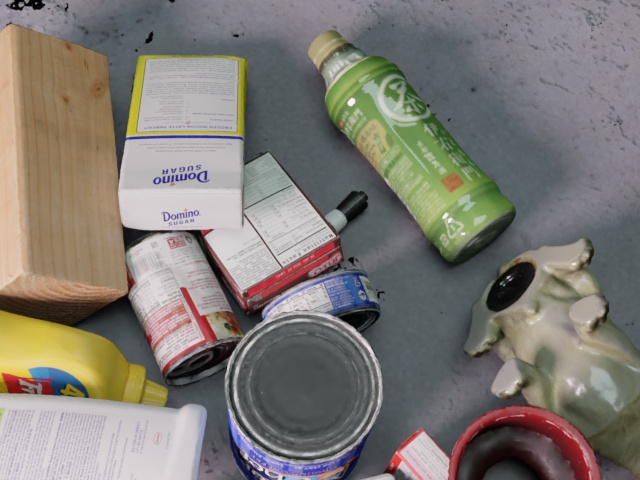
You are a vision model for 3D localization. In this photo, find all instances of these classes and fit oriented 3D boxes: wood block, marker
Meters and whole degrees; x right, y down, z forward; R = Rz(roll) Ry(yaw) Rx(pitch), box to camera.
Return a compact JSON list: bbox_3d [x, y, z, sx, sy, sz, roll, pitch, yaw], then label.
[{"bbox_3d":[-0.215,-0.046,0.815,0.090,0.091,0.206,14,58,-43],"label":"wood block"},{"bbox_3d":[-0.006,0.001,0.862,0.020,0.020,0.121,43,71,14],"label":"marker"}]

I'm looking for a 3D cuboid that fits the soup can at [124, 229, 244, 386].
[{"bbox_3d":[-0.106,0.050,0.808,0.068,0.068,0.102,-24,69,-13],"label":"soup can"}]

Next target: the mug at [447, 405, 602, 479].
[{"bbox_3d":[0.114,0.165,0.679,0.117,0.081,0.093,-33,73,-10],"label":"mug"}]

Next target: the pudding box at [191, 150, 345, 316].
[{"bbox_3d":[-0.047,-0.007,0.838,0.090,0.039,0.114,-29,58,-14],"label":"pudding box"}]

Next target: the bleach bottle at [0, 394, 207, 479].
[{"bbox_3d":[-0.207,0.141,0.710,0.250,0.068,0.102,11,53,-6],"label":"bleach bottle"}]

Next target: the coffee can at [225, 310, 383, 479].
[{"bbox_3d":[-0.014,0.120,0.743,0.103,0.140,0.103,1,67,-3],"label":"coffee can"}]

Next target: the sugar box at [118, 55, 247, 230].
[{"bbox_3d":[-0.105,-0.080,0.846,0.093,0.048,0.176,0,46,-2],"label":"sugar box"}]

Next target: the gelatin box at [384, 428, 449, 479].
[{"bbox_3d":[0.088,0.182,0.758,0.030,0.073,0.089,-39,74,-18],"label":"gelatin box"}]

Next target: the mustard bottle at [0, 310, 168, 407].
[{"bbox_3d":[-0.203,0.093,0.765,0.191,0.096,0.058,16,50,-15],"label":"mustard bottle"}]

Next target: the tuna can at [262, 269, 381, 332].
[{"bbox_3d":[0.002,0.056,0.802,0.086,0.086,0.034,-19,71,-11],"label":"tuna can"}]
